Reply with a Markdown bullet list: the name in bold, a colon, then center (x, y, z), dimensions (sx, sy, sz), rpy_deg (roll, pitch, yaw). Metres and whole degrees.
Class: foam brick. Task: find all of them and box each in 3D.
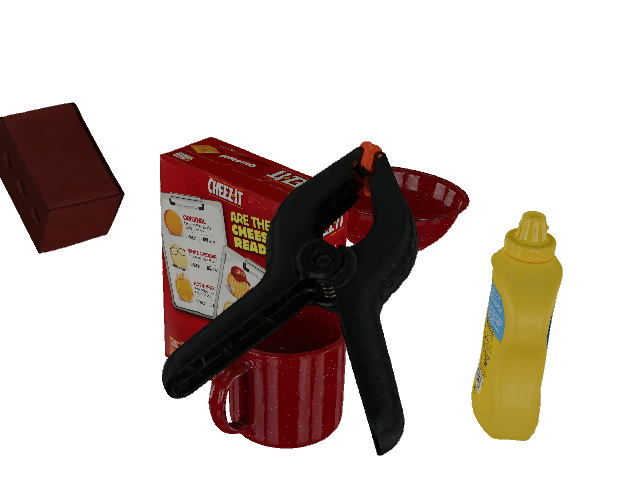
- **foam brick**: center (-0.171, -0.041, 0.692), dimensions (0.051, 0.078, 0.053), rpy_deg (-19, -23, -33)

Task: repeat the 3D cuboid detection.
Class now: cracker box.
- **cracker box**: center (-0.060, 0.035, 0.942), dimensions (0.164, 0.214, 0.071), rpy_deg (24, 34, 33)

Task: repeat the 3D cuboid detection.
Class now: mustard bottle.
- **mustard bottle**: center (0.165, 0.065, 0.892), dimensions (0.058, 0.192, 0.096), rpy_deg (4, 27, 3)

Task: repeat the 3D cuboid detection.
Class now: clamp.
- **clamp**: center (0.011, 0.026, 0.537), dimensions (0.120, 0.171, 0.039), rpy_deg (23, -26, 15)

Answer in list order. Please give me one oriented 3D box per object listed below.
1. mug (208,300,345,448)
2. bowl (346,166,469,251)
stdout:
- **mug**: center (-0.032, 0.096, 0.744), dimensions (0.093, 0.081, 0.117), rpy_deg (20, 32, 34)
- **bowl**: center (0.072, -0.028, 1.119), dimensions (0.162, 0.055, 0.162), rpy_deg (5, 22, -2)
